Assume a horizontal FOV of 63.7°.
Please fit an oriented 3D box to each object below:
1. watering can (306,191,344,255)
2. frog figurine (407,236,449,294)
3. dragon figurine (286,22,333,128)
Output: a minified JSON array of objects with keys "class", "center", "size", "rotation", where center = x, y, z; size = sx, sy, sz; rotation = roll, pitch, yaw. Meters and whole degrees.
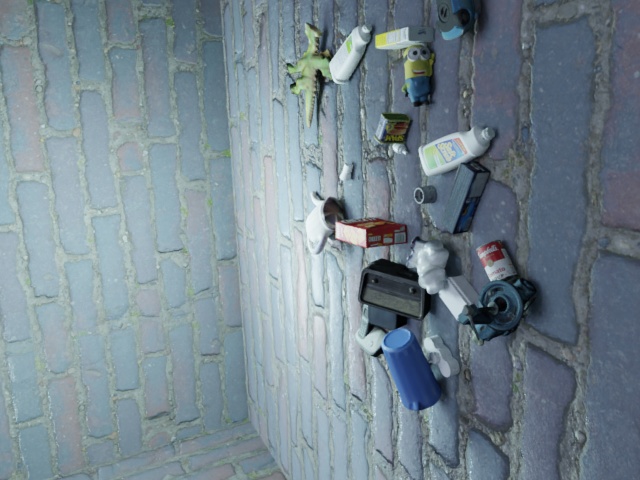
[{"class":"watering can","center":[0.007,-0.109,2.171],"size":[0.220,0.103,0.356],"rotation":[-43,38,47]},{"class":"frog figurine","center":[0.335,0.080,1.516],"size":[0.135,0.122,0.163],"rotation":[-62,39,26]},{"class":"dragon figurine","center":[-0.017,-0.673,2.108],"size":[0.243,0.123,0.407],"rotation":[6,111,56]}]
